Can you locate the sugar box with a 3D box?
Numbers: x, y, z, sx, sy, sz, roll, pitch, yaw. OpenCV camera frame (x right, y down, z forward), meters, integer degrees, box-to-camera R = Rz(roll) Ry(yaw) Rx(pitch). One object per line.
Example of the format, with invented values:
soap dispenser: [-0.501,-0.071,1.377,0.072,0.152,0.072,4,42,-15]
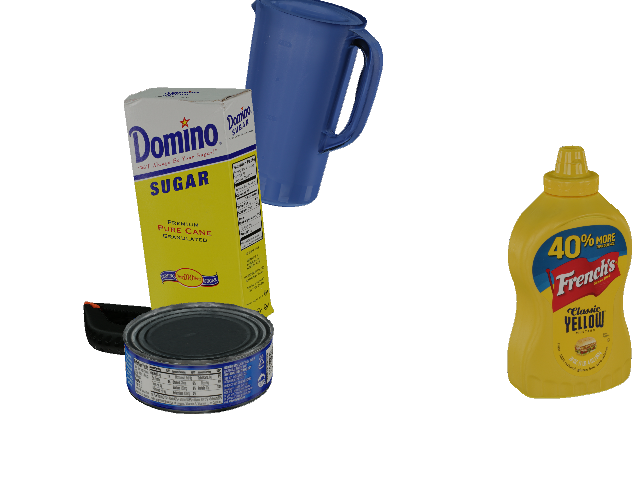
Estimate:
sugar box: [-0.091,-0.024,0.799,0.093,0.176,0.048,5,22,30]

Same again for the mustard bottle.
mustard bottle: [0.192,0.023,0.822,0.096,0.192,0.058,-7,16,-12]

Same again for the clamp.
clamp: [-0.179,0.103,1.095,0.210,0.036,0.164,12,18,31]

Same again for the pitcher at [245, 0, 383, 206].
pitcher: [-0.024,-0.164,1.287,0.144,0.243,0.149,6,23,-15]

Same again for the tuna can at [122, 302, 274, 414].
tuna can: [-0.069,0.066,0.613,0.086,0.034,0.086,0,18,0]
